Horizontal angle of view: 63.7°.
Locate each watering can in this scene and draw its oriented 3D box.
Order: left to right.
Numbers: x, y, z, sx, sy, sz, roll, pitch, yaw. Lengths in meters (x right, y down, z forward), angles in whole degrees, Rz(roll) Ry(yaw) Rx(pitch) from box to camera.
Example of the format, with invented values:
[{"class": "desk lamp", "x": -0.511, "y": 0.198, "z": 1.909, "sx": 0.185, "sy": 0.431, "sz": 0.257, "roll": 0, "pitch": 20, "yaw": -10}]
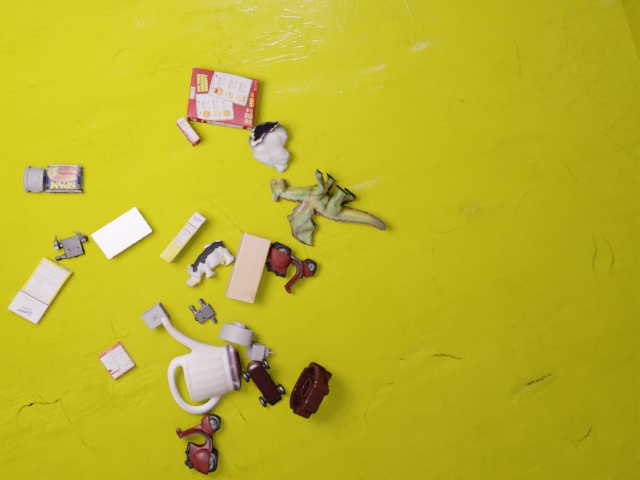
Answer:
[{"class": "watering can", "x": -0.361, "y": 0.377, "z": 1.592, "sx": 0.225, "sy": 0.105, "sz": 0.343, "roll": -11, "pitch": 106, "yaw": -14}]

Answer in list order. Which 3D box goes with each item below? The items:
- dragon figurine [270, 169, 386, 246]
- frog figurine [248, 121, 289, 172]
[{"class": "dragon figurine", "x": 0.005, "y": -0.088, "z": 1.741, "sx": 0.409, "sy": 0.123, "sz": 0.242, "roll": 41, "pitch": 96, "yaw": -8}, {"class": "frog figurine", "x": -0.157, "y": -0.308, "z": 1.708, "sx": 0.139, "sy": 0.123, "sz": 0.156, "roll": -55, "pitch": 137, "yaw": -17}]
